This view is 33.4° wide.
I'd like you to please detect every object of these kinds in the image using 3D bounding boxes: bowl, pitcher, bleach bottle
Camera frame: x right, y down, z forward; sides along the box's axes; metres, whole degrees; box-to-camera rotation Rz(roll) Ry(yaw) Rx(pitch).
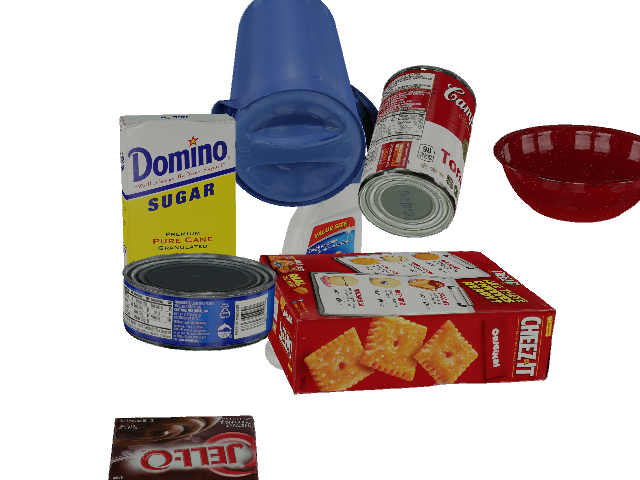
[{"bbox_3d":[0.244,-0.060,1.011,0.162,0.055,0.162,-1,25,0],"label":"bowl"},{"bbox_3d":[-0.020,-0.152,1.083,0.145,0.149,0.243,-17,38,10],"label":"pitcher"},{"bbox_3d":[-0.005,0.018,1.204,0.102,0.251,0.068,-1,16,-17],"label":"bleach bottle"}]

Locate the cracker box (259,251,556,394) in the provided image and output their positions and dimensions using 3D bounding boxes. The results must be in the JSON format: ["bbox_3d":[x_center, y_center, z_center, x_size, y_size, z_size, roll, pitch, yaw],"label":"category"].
[{"bbox_3d":[0.064,0.065,0.904,0.213,0.072,0.164,-1,17,-14],"label":"cracker box"}]

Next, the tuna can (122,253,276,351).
[{"bbox_3d":[-0.068,0.033,0.600,0.086,0.034,0.086,3,13,-1],"label":"tuna can"}]

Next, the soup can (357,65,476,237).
[{"bbox_3d":[0.067,-0.061,0.734,0.068,0.102,0.068,10,-37,8],"label":"soup can"}]

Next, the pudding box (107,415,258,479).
[{"bbox_3d":[-0.104,0.174,0.816,0.113,0.039,0.090,-2,25,-5],"label":"pudding box"}]

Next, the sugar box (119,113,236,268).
[{"bbox_3d":[-0.117,-0.015,0.887,0.093,0.176,0.048,-4,15,-15],"label":"sugar box"}]
